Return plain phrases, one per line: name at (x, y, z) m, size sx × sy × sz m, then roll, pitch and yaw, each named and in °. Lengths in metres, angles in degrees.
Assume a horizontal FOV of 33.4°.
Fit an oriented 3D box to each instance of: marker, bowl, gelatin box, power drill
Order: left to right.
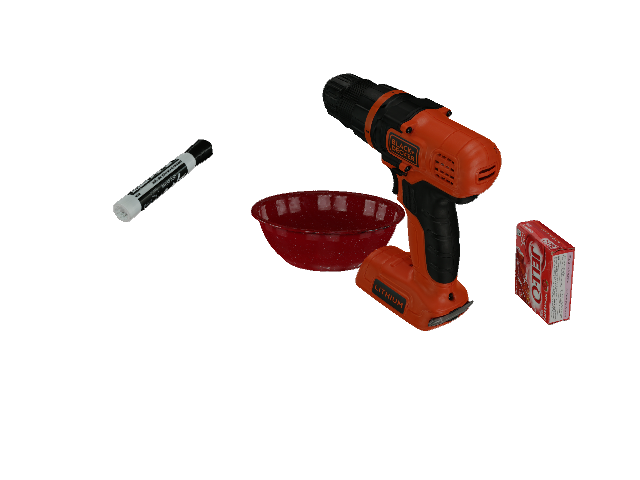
marker at (-0.133, -0.054, 0.922) m, size 0.020 × 0.020 × 0.121 m, roll 0°, pitch 32°, yaw 38°
bowl at (0.008, -0.007, 1.121) m, size 0.162 × 0.055 × 0.162 m, roll 1°, pitch 17°, yaw 0°
power drill at (0.066, -0.033, 0.880) m, size 0.057 × 0.188 × 0.185 m, roll -24°, pitch 40°, yaw -28°
gelatin box at (0.235, 0.033, 1.128) m, size 0.030 × 0.089 × 0.073 m, roll -12°, pitch 29°, yaw -16°
